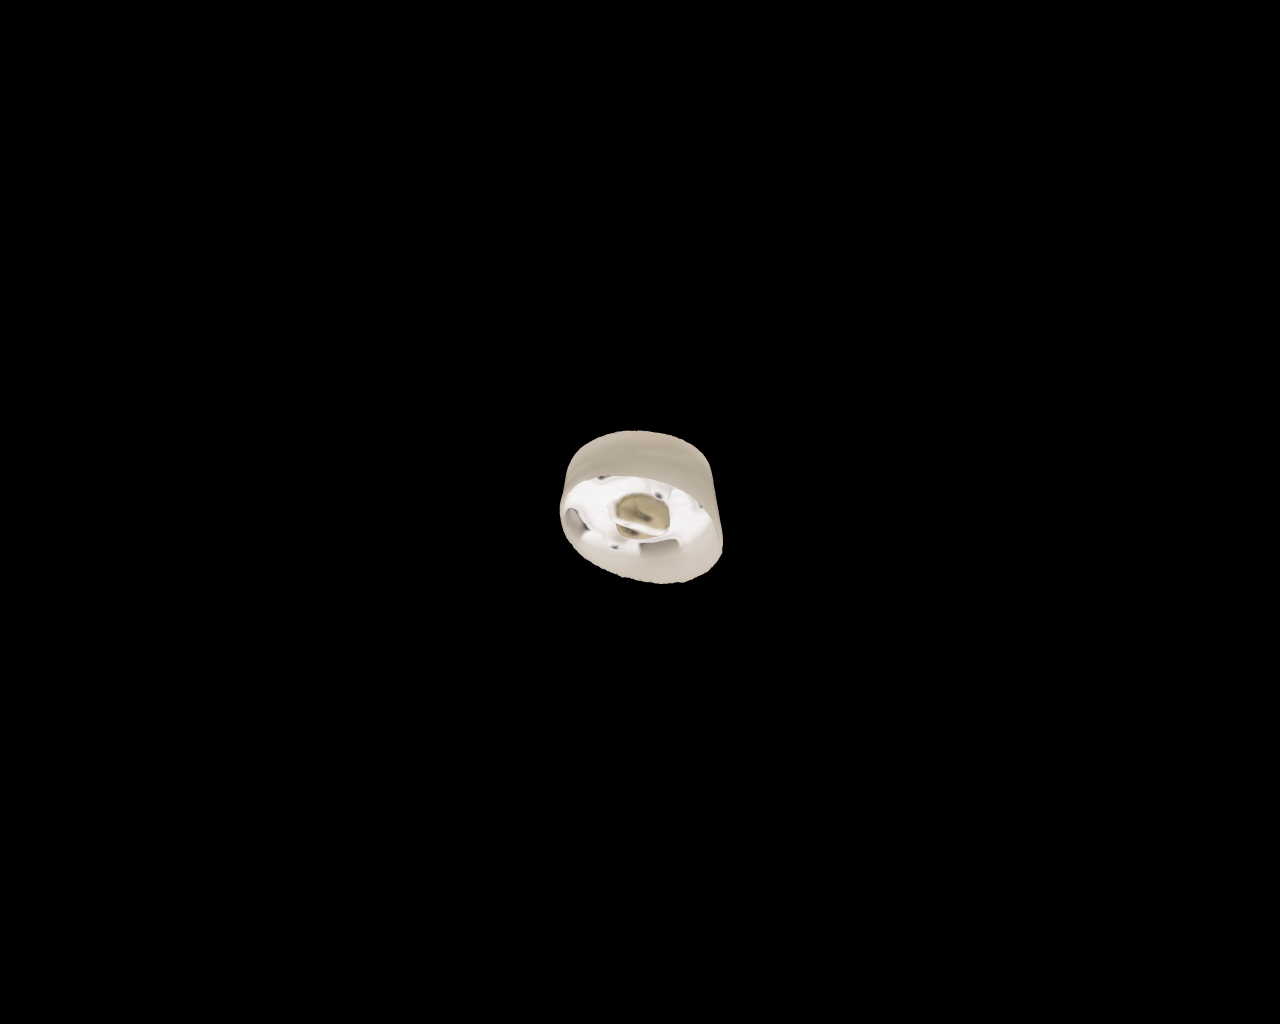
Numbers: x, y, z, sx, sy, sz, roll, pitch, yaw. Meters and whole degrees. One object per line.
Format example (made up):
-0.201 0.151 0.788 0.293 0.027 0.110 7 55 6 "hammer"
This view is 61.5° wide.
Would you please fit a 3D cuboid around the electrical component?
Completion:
0.001 -0.003 0.650 0.099 0.064 0.099 0 -36 0 "electrical component"
